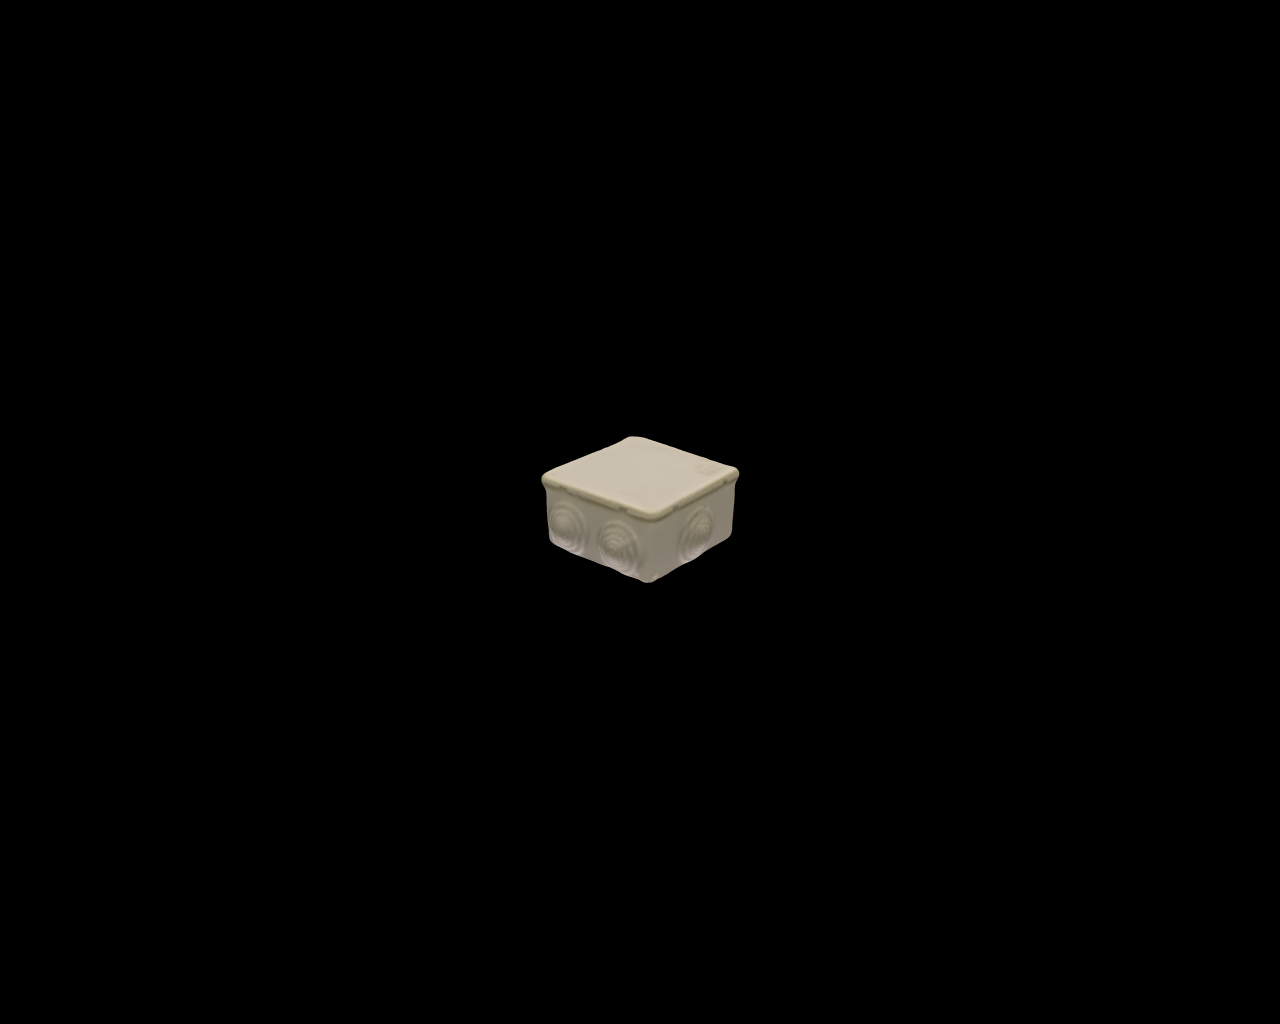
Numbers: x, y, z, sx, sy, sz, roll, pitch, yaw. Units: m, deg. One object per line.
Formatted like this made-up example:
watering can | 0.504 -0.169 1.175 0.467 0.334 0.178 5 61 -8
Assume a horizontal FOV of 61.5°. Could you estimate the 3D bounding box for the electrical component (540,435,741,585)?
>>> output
electrical component | 0.001 -0.003 0.650 0.100 0.048 0.100 20 32 36
